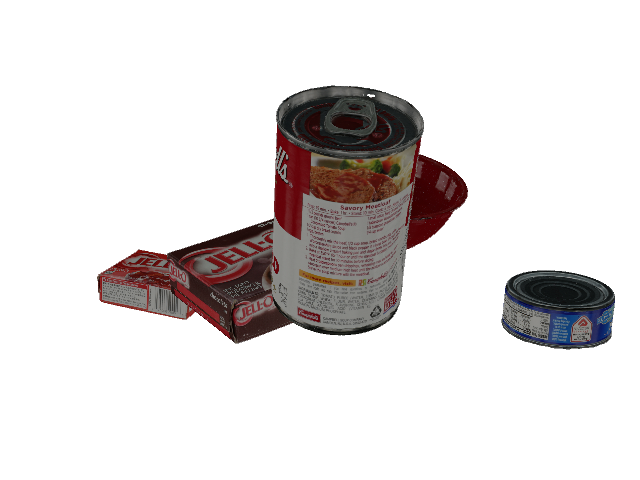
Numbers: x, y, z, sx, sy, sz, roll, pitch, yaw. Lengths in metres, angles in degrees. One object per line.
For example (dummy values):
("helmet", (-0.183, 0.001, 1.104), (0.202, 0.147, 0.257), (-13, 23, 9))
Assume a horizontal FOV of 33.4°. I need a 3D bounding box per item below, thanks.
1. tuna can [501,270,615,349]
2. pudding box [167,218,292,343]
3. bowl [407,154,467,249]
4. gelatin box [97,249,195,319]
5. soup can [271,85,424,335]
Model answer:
("tuna can", (0.186, 0.053, 0.837), (0.086, 0.034, 0.086), (2, 19, -1))
("pudding box", (-0.038, 0.023, 0.754), (0.113, 0.039, 0.090), (-17, 31, -32))
("bowl", (0.055, -0.034, 1.006), (0.162, 0.055, 0.162), (5, 27, -3))
("gelatin box", (-0.142, 0.037, 0.951), (0.089, 0.030, 0.073), (10, 20, 18))
("soup can", (0.011, -0.014, 0.513), (0.068, 0.102, 0.068), (2, 33, -2))
